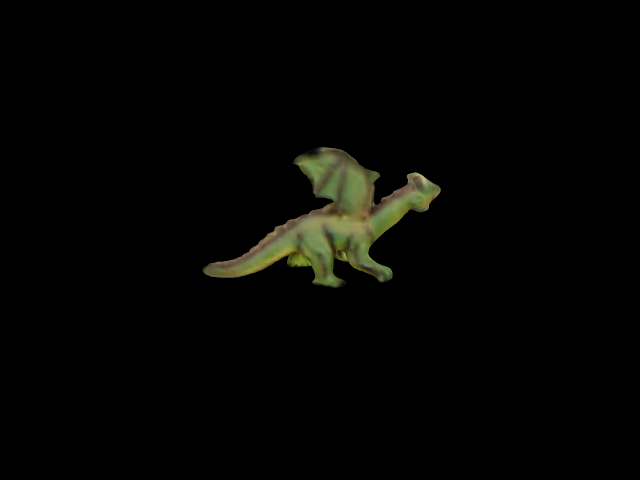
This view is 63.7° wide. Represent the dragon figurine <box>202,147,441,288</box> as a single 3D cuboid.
[{"bbox_3d":[0.003,-0.043,0.850,0.410,0.238,0.124,-4,29,-7],"label":"dragon figurine"}]
